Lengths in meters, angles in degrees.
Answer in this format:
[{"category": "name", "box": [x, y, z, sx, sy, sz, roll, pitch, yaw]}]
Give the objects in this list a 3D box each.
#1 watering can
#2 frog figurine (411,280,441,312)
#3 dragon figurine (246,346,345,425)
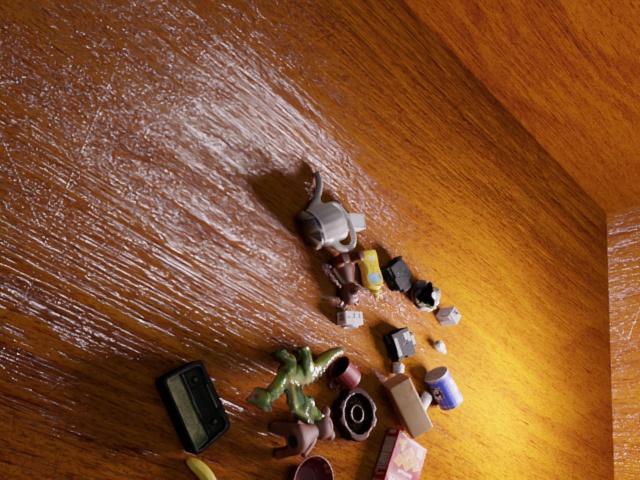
[{"category": "watering can", "box": [0.006, -0.098, 1.946, 0.226, 0.102, 0.351, -19, 74, -41]}, {"category": "frog figurine", "box": [0.453, 0.235, 2.206, 0.138, 0.122, 0.159, 63, 11, 7]}, {"category": "dragon figurine", "box": [-0.050, 0.463, 1.647, 0.410, 0.120, 0.247, 6, 62, -35]}]
